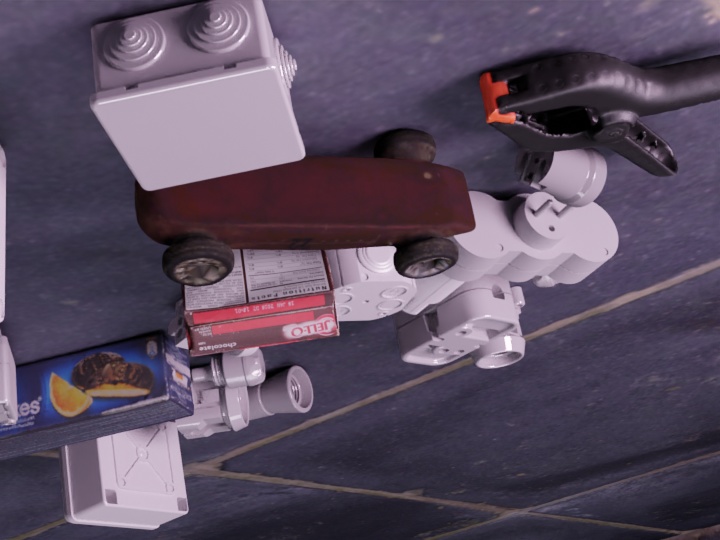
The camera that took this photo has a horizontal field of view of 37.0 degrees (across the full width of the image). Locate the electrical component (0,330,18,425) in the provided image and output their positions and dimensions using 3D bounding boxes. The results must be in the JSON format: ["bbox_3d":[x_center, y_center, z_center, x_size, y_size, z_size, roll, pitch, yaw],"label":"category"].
[{"bbox_3d":[-0.298,0.085,0.825,0.062,0.061,0.096,-4,163,-15],"label":"electrical component"}]

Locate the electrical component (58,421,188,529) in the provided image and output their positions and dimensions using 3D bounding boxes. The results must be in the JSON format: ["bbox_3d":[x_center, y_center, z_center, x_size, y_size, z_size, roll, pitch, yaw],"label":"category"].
[{"bbox_3d":[-0.221,0.179,0.999,0.056,0.108,0.109,-27,151,27],"label":"electrical component"}]

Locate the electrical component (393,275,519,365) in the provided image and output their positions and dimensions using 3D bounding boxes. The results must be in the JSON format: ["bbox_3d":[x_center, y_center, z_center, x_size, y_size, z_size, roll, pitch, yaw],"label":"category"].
[{"bbox_3d":[0.072,0.030,0.848,0.054,0.059,0.095,12,148,-41],"label":"electrical component"}]

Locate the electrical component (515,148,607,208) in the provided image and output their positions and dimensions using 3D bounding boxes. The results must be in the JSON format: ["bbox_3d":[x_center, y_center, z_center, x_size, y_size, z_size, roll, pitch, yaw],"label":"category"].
[{"bbox_3d":[0.128,-0.064,0.687,0.046,0.040,0.040,14,146,-34],"label":"electrical component"}]

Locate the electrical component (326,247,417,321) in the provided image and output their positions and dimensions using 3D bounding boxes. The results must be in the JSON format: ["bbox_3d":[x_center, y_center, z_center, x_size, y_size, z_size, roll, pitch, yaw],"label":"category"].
[{"bbox_3d":[0.000,0.000,0.762,0.080,0.051,0.080,-9,156,-4],"label":"electrical component"}]

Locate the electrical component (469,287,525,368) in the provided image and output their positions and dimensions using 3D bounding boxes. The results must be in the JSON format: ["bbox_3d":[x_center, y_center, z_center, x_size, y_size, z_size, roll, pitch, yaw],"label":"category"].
[{"bbox_3d":[0.113,0.051,0.915,0.066,0.055,0.048,-22,153,25],"label":"electrical component"}]

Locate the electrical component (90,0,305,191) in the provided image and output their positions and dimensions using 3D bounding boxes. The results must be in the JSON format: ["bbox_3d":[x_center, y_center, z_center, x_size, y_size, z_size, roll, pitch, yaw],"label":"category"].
[{"bbox_3d":[-0.080,-0.088,0.537,0.100,0.048,0.099,-11,156,2],"label":"electrical component"}]

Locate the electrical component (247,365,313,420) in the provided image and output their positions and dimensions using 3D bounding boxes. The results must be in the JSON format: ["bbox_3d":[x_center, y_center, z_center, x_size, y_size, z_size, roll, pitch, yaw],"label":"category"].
[{"bbox_3d":[-0.082,0.117,1.003,0.065,0.044,0.044,-16,156,25],"label":"electrical component"}]

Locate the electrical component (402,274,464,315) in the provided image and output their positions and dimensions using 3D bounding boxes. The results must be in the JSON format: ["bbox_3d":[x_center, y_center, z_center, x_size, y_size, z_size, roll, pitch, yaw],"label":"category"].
[{"bbox_3d":[0.052,0.001,0.796,0.043,0.043,0.081,4,152,-29],"label":"electrical component"}]

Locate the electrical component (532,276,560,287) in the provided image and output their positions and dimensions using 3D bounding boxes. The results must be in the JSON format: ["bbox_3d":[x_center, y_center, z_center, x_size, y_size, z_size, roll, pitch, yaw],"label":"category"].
[{"bbox_3d":[0.160,-0.010,0.826,0.061,0.035,0.035,-19,155,13],"label":"electrical component"}]

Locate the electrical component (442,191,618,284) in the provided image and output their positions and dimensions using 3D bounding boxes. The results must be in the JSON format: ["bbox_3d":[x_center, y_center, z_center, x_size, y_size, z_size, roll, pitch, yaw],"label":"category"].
[{"bbox_3d":[0.121,-0.030,0.744,0.138,0.052,0.073,1,153,-24],"label":"electrical component"}]

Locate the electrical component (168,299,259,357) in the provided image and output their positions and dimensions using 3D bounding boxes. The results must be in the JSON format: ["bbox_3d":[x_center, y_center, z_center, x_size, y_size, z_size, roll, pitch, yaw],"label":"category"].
[{"bbox_3d":[-0.105,0.039,0.814,0.055,0.048,0.066,18,144,-34],"label":"electrical component"}]

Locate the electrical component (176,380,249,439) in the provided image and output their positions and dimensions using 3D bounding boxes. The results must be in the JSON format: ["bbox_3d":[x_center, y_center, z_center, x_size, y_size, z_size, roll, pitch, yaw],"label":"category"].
[{"bbox_3d":[-0.132,0.118,0.963,0.057,0.058,0.078,-8,156,3],"label":"electrical component"}]

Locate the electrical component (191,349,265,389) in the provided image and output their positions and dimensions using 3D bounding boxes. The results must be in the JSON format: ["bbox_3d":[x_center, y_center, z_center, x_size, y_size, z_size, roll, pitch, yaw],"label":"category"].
[{"bbox_3d":[-0.114,0.086,0.925,0.061,0.035,0.035,-10,156,3],"label":"electrical component"}]

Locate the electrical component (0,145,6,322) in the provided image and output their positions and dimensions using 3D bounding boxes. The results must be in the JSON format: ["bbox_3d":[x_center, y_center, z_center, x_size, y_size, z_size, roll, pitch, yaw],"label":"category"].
[{"bbox_3d":[-0.215,-0.036,0.524,0.056,0.108,0.108,-6,156,-4],"label":"electrical component"}]
